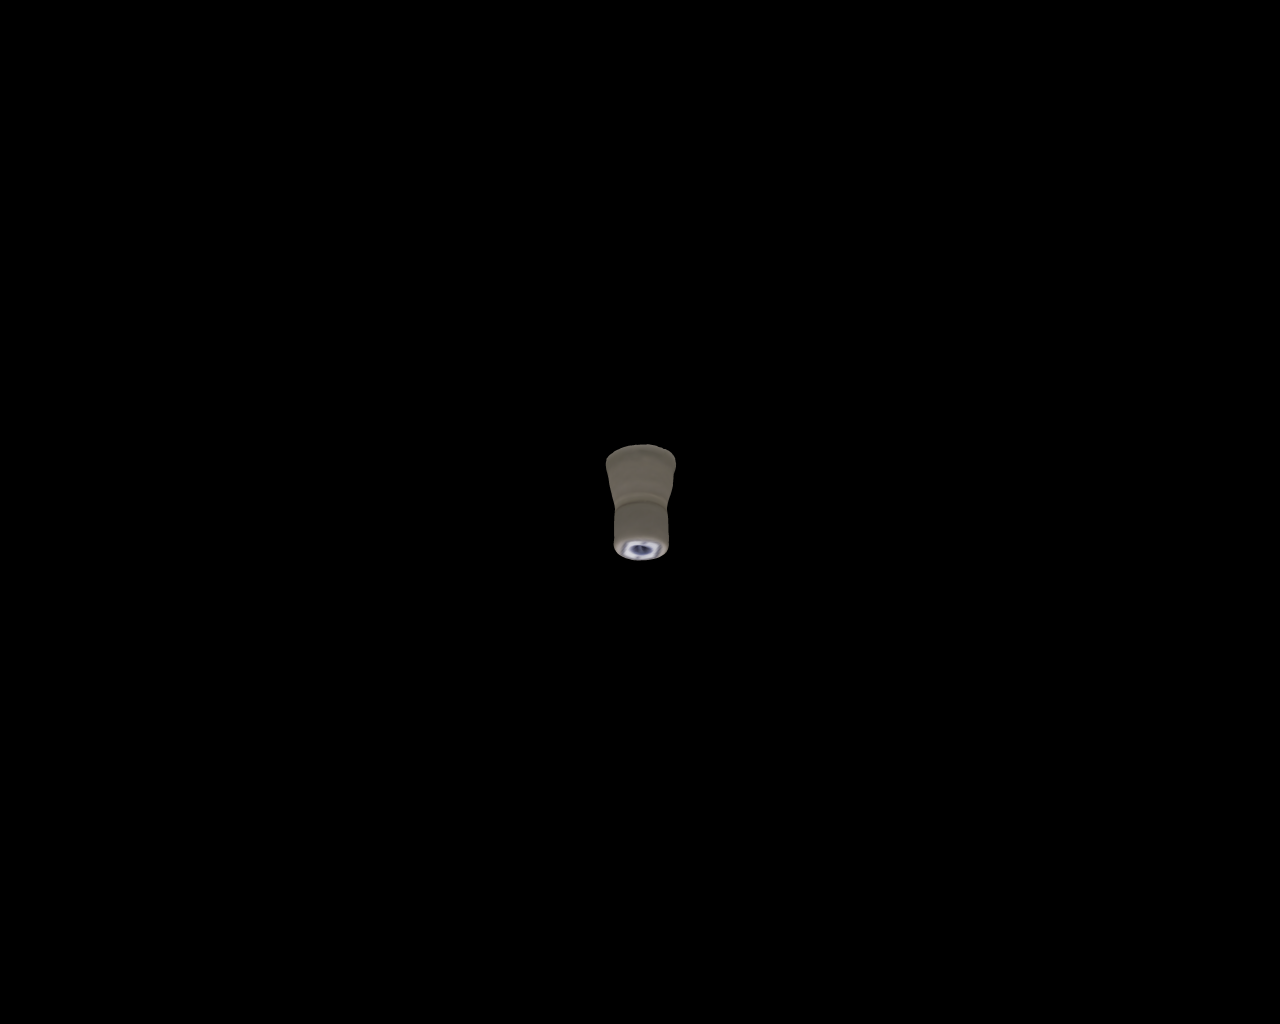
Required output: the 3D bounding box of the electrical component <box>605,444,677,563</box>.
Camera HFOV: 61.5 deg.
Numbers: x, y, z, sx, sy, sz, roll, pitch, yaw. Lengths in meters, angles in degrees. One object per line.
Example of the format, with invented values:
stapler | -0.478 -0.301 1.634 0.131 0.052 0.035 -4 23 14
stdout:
electrical component | 0.001 -0.003 0.650 0.044 0.065 0.044 0 -29 0
